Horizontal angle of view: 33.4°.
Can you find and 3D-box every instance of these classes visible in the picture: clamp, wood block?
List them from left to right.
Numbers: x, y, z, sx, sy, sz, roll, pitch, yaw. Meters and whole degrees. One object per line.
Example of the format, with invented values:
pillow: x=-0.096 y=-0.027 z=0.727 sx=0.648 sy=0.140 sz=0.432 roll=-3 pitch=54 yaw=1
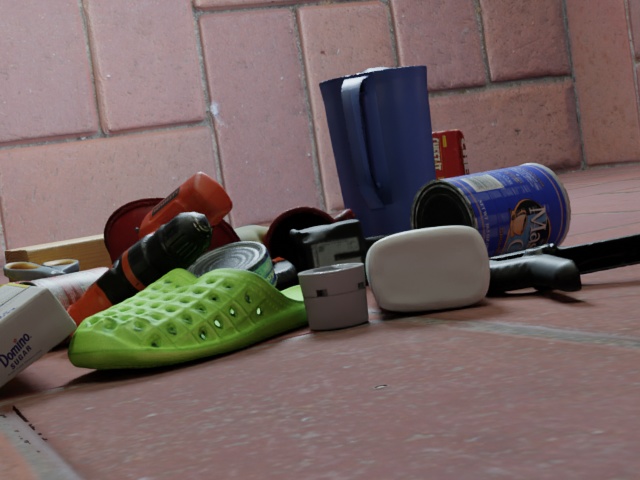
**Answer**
wood block: x=-0.304 y=0.041 z=1.435 sx=0.205 sy=0.091 sz=0.090 roll=-11 pitch=5 yaw=-35
clamp: x=-0.073 y=0.052 z=1.108 sx=0.165 sy=0.036 sz=0.209 roll=-5 pitch=9 yaw=31
clamp: x=0.202 y=0.020 z=0.904 sx=0.120 sy=0.039 sz=0.172 roll=-9 pitch=3 yaw=-27

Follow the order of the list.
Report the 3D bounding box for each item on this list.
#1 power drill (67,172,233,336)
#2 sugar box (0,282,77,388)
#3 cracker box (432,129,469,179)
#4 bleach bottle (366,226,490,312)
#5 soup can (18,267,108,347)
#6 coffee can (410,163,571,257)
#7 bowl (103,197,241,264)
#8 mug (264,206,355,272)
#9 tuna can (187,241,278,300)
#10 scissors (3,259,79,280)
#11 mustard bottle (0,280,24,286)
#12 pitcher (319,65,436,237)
power drill: x=-0.147 y=0.004 z=1.008 sx=0.185 sy=0.057 sz=0.187 roll=-37 pitch=11 yaw=27
sugar box: x=-0.259 y=0.078 z=0.852 sx=0.093 sy=0.048 sz=0.176 roll=-39 pitch=17 yaw=-19
cracker box: x=0.194 y=-0.086 z=1.644 sx=0.072 sy=0.164 sz=0.213 roll=-6 pitch=4 yaw=12
bleach bottle: x=0.094 y=0.021 z=0.990 sx=0.102 sy=0.068 sz=0.251 roll=-7 pitch=1 yaw=3
soup can: x=-0.245 y=0.066 z=1.047 sx=0.069 sy=0.068 sz=0.102 roll=-6 pitch=4 yaw=36
coffee can: x=0.182 y=-0.023 z=1.141 sx=0.140 sy=0.103 sz=0.103 roll=-11 pitch=4 yaw=-34
bowl: x=-0.167 y=0.027 z=1.183 sx=0.162 sy=0.162 sz=0.055 roll=-8 pitch=46 yaw=19
mug: x=-0.008 y=0.002 z=1.254 sx=0.117 sy=0.093 sz=0.081 roll=-39 pitch=-1 yaw=-1
tuna can: x=-0.085 y=0.035 z=1.009 sx=0.086 sy=0.034 sz=0.086 roll=-15 pitch=22 yaw=6
scissors: x=-0.289 y=0.040 z=1.226 sx=0.202 sy=0.016 sz=0.096 roll=6 pitch=12 yaw=42
mustard bottle: x=-0.355 y=0.075 z=1.273 sx=0.096 sy=0.058 sz=0.191 roll=-2 pitch=6 yaw=45
pitcher: x=0.077 y=-0.088 z=1.300 sx=0.149 sy=0.243 sz=0.145 roll=-11 pitch=4 yaw=-26
